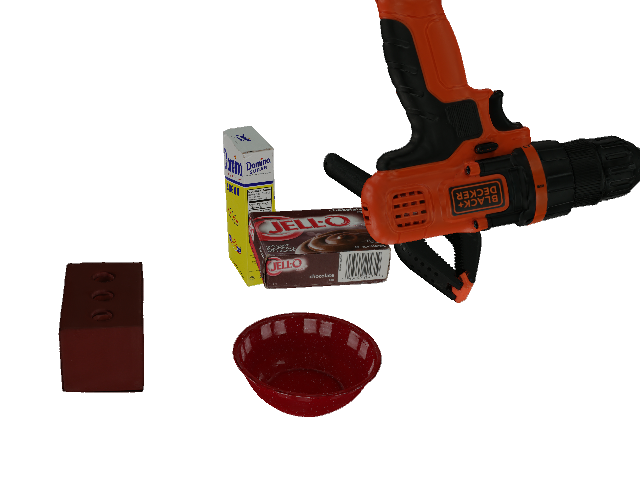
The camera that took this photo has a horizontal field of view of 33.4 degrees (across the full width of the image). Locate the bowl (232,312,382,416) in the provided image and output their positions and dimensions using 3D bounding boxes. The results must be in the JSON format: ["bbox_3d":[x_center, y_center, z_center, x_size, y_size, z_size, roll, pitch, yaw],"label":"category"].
[{"bbox_3d":[-0.015,0.143,1.166,0.162,0.055,0.162,3,28,-2],"label":"bowl"}]

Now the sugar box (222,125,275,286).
[{"bbox_3d":[-0.087,-0.043,1.310,0.048,0.176,0.093,-12,26,-17],"label":"sugar box"}]

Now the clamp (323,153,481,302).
[{"bbox_3d":[0.100,-0.026,1.120,0.164,0.210,0.036,-5,-36,-15],"label":"clamp"}]

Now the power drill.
[{"bbox_3d":[0.105,-0.099,0.664,0.184,0.187,0.057,-11,7,-9],"label":"power drill"}]

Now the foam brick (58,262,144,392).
[{"bbox_3d":[-0.142,0.056,0.700,0.053,0.051,0.078,0,31,-10],"label":"foam brick"}]

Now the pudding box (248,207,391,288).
[{"bbox_3d":[-0.003,0.005,0.952,0.113,0.039,0.090,-1,27,-13],"label":"pudding box"}]
